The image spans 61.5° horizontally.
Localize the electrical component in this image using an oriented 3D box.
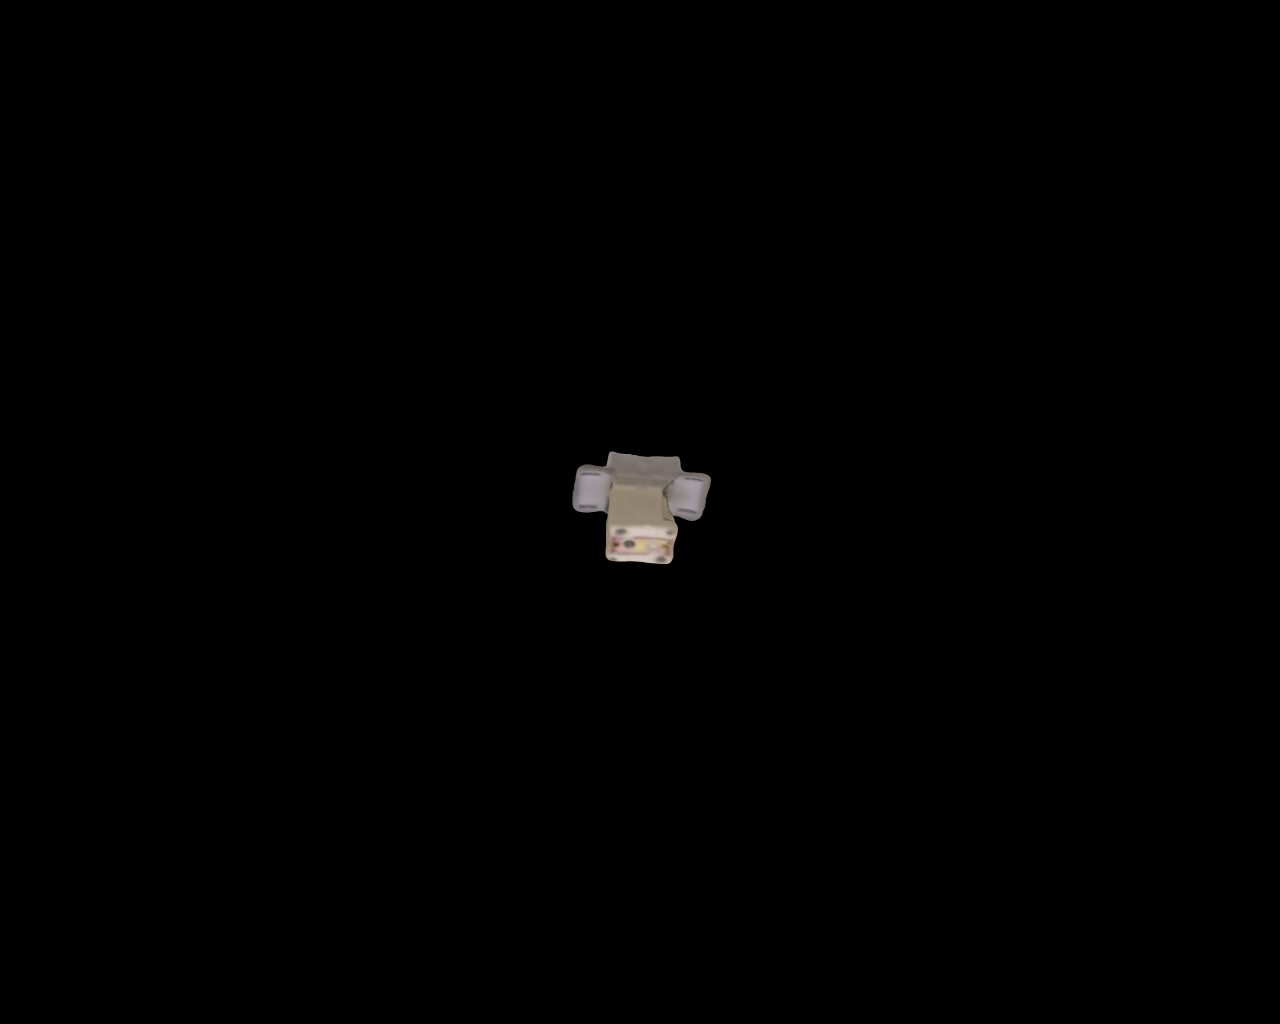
[{"bbox_3d":[0.001,-0.003,0.650,0.081,0.064,0.042,4,-39,-4],"label":"electrical component"}]
